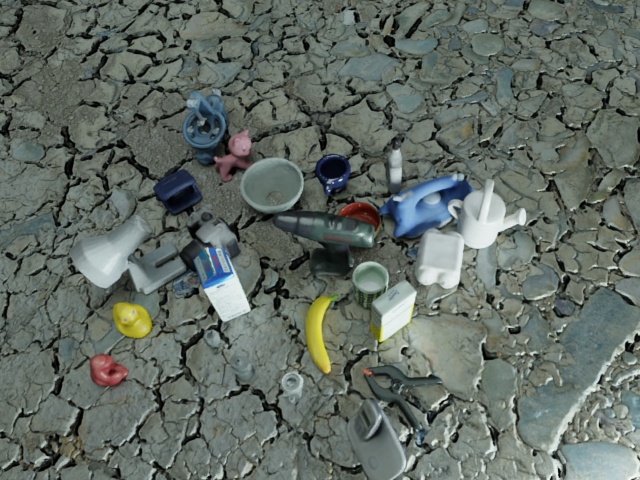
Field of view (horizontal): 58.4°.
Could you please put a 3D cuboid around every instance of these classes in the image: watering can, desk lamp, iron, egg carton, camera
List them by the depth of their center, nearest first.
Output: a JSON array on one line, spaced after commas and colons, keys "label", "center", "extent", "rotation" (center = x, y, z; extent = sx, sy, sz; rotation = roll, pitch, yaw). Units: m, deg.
[{"label": "desk lamp", "center": [-0.450, 0.039, 1.352], "extent": [0.203, 0.214, 0.117], "rotation": [-31, 62, -13]}, {"label": "watering can", "center": [0.395, -0.070, 1.360], "extent": [0.173, 0.194, 0.101], "rotation": [-4, 60, 2]}, {"label": "egg carton", "center": [0.287, 0.043, 1.376], "extent": [0.107, 0.069, 0.150], "rotation": [9, 61, 9]}, {"label": "iron", "center": [0.280, -0.110, 1.423], "extent": [0.258, 0.141, 0.118], "rotation": [-24, 61, -9]}, {"label": "camera", "center": [-0.293, 0.001, 1.427], "extent": [0.137, 0.101, 0.143], "rotation": [-42, 65, -18]}]

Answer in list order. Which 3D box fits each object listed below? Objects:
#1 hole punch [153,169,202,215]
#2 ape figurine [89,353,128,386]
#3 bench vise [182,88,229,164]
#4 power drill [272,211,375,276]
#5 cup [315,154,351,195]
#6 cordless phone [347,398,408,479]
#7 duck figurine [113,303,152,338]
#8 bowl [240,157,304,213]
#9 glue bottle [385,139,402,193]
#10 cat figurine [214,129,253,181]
[{"label": "hole punch", "center": [-0.385, -0.138, 1.520], "extent": [0.109, 0.091, 0.101], "rotation": [-35, 63, -15]}, {"label": "ape figurine", "center": [-0.484, 0.286, 1.283], "extent": [0.076, 0.092, 0.077], "rotation": [-23, 61, -8]}, {"label": "bench vise", "center": [-0.323, -0.346, 1.560], "extent": [0.121, 0.220, 0.207], "rotation": [-10, 60, -1]}, {"label": "power drill", "center": [0.012, 0.005, 1.339], "extent": [0.229, 0.208, 0.075], "rotation": [2, 60, 6]}, {"label": "cup", "center": [0.033, -0.152, 1.493], "extent": [0.091, 0.095, 0.118], "rotation": [9, 61, 10]}, {"label": "cordless phone", "center": [0.113, 0.391, 1.123], "extent": [0.094, 0.185, 0.147], "rotation": [-26, 61, -10]}, {"label": "duck figurine", "center": [-0.452, 0.177, 1.347], "extent": [0.104, 0.086, 0.078], "rotation": [34, 68, 21]}, {"label": "bowl", "center": [-0.122, -0.131, 1.505], "extent": [0.167, 0.075, 0.167], "rotation": [-2, 60, 3]}, {"label": "glue bottle", "center": [0.190, -0.197, 1.461], "extent": [0.037, 0.173, 0.078], "rotation": [-7, 60, 1]}, {"label": "cat figurine", "center": [-0.232, -0.237, 1.549], "extent": [0.128, 0.118, 0.067], "rotation": [-34, 63, -14]}]
